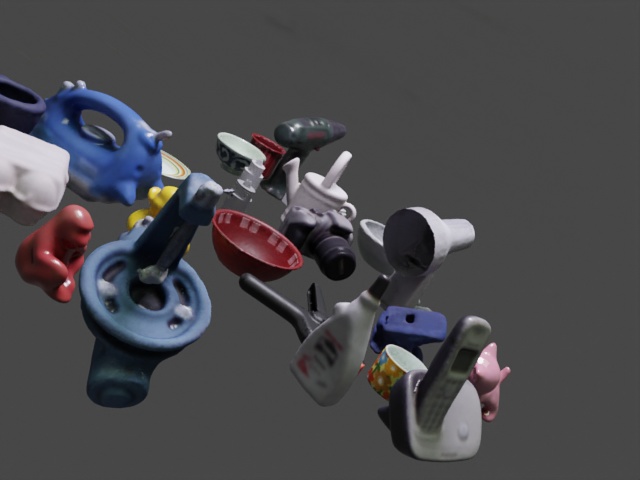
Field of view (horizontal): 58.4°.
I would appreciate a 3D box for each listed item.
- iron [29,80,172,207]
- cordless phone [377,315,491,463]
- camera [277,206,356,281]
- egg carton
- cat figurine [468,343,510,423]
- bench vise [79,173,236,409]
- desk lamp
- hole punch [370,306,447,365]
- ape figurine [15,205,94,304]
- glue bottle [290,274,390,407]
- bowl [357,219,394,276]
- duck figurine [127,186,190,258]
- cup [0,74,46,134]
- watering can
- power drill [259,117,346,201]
[{"bbox_3d":[-0.335,-0.158,0.848,0.258,0.141,0.119,35,17,10],"label":"iron"},{"bbox_3d":[0.172,0.181,0.705,0.148,0.185,0.094,17,22,-40],"label":"cordless phone"},{"bbox_3d":[0.010,0.004,1.060,0.144,0.100,0.136,22,19,-28],"label":"camera"},{"bbox_3d":[-0.367,-0.080,0.700,0.107,0.069,0.150,22,19,-28],"label":"egg carton"},{"bbox_3d":[0.243,0.210,0.861,0.128,0.117,0.067,16,23,-41],"label":"cat figurine"},{"bbox_3d":[-0.164,0.014,0.533,0.122,0.219,0.206,15,24,-44],"label":"bench vise"},{"bbox_3d":[0.186,0.045,1.057,0.204,0.213,0.117,11,27,-50],"label":"desk lamp"},{"bbox_3d":[0.140,0.145,0.911,0.101,0.091,0.109,32,17,1],"label":"hole punch"},{"bbox_3d":[-0.267,0.006,0.594,0.076,0.092,0.078,34,17,6],"label":"ape figurine"},{"bbox_3d":[0.032,0.111,0.679,0.078,0.173,0.037,42,20,31],"label":"glue bottle"},{"bbox_3d":[0.144,0.029,1.266,0.168,0.074,0.167,29,17,-10],"label":"bowl"},{"bbox_3d":[-0.213,-0.031,0.799,0.104,0.086,0.078,40,19,26],"label":"duck figurine"},{"bbox_3d":[-0.438,-0.169,0.780,0.092,0.095,0.117,14,25,-45],"label":"cup"},{"bbox_3d":[-0.001,-0.101,1.175,0.173,0.194,0.101,26,18,-17],"label":"watering can"},{"bbox_3d":[-0.045,-0.196,1.335,0.075,0.208,0.230,39,18,22],"label":"power drill"}]
